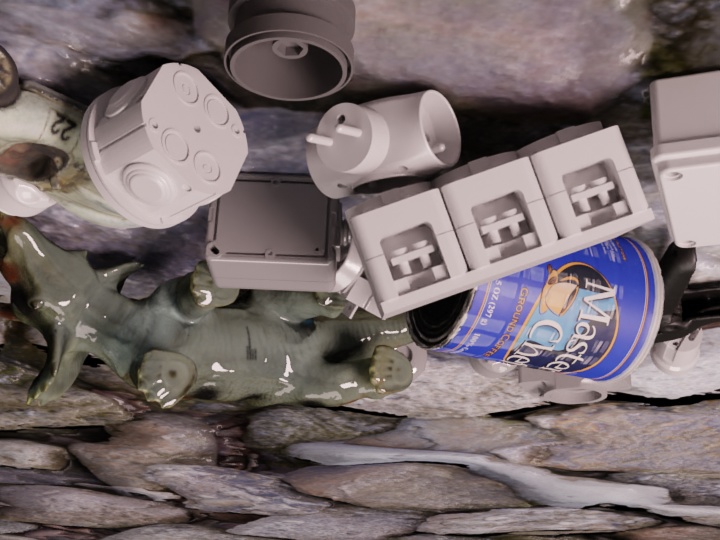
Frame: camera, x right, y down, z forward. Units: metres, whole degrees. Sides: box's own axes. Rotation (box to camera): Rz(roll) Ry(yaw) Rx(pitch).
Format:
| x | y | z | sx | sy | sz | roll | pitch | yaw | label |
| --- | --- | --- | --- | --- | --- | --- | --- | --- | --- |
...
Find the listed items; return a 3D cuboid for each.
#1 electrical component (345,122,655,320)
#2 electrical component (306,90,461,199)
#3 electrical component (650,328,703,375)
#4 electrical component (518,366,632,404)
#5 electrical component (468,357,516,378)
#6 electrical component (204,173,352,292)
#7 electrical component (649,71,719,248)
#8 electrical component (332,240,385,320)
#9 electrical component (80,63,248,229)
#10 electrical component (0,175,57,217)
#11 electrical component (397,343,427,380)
| x | y | z | sx | sy | sz | roll | pitch | yaw | label |
| --- | --- | --- | --- | --- | --- | --- | --- | --- | --- |
| 0.073 | -0.027 | 0.601 | 0.150 | 0.061 | 0.089 | -19 | 176 | -1 | electrical component |
| 0.003 | -0.069 | 0.586 | 0.077 | 0.044 | 0.079 | -13 | 171 | 33 | electrical component |
| 0.267 | 0.062 | 0.904 | 0.040 | 0.040 | 0.046 | -1 | 153 | 8 | electrical component |
| 0.188 | 0.083 | 0.941 | 0.089 | 0.055 | 0.050 | -8 | 155 | 25 | electrical component |
| 0.115 | 0.074 | 0.944 | 0.043 | 0.043 | 0.062 | 6 | 159 | -9 | electrical component |
| -0.048 | -0.022 | 0.699 | 0.096 | 0.061 | 0.061 | 2 | 158 | 0 | electrical component |
| 0.217 | -0.061 | 0.580 | 0.109 | 0.056 | 0.108 | -6 | 157 | 20 | electrical component |
| 0.000 | 0.000 | 0.760 | 0.055 | 0.066 | 0.048 | 29 | -178 | -34 | electrical component |
| -0.104 | -0.066 | 0.574 | 0.051 | 0.080 | 0.080 | -21 | 148 | 35 | electrical component |
| -0.210 | -0.053 | 0.665 | 0.043 | 0.043 | 0.062 | 20 | 153 | -37 | electrical component |
| 0.036 | 0.083 | 0.975 | 0.048 | 0.048 | 0.062 | 2 | 164 | 2 | electrical component |
